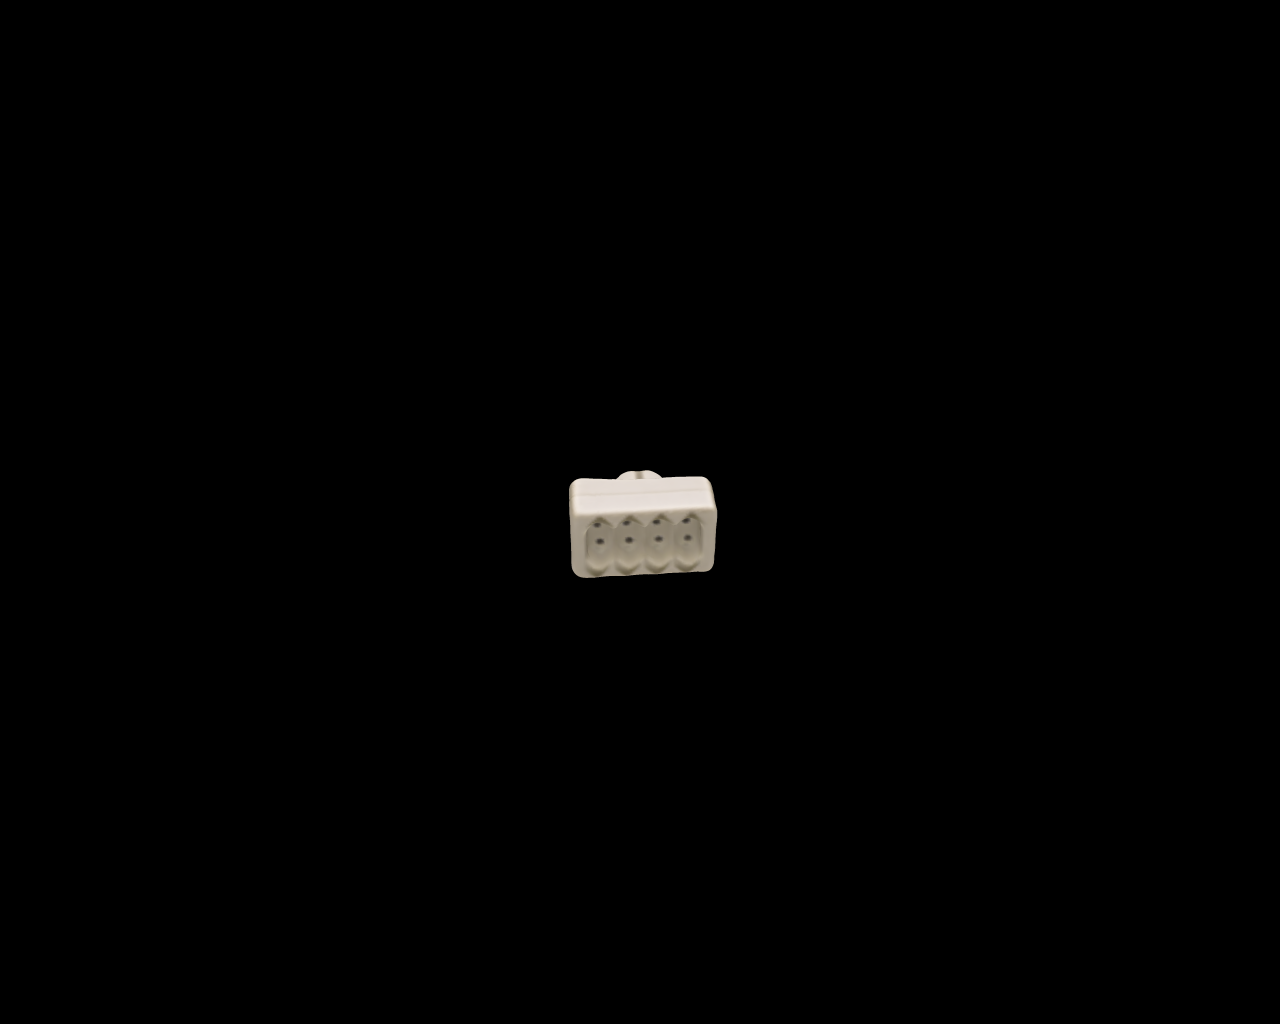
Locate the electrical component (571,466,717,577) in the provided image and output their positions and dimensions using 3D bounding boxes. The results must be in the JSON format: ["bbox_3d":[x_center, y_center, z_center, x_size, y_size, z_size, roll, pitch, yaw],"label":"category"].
[{"bbox_3d":[0.001,-0.003,0.650,0.083,0.047,0.076,-2,36,-2],"label":"electrical component"}]
